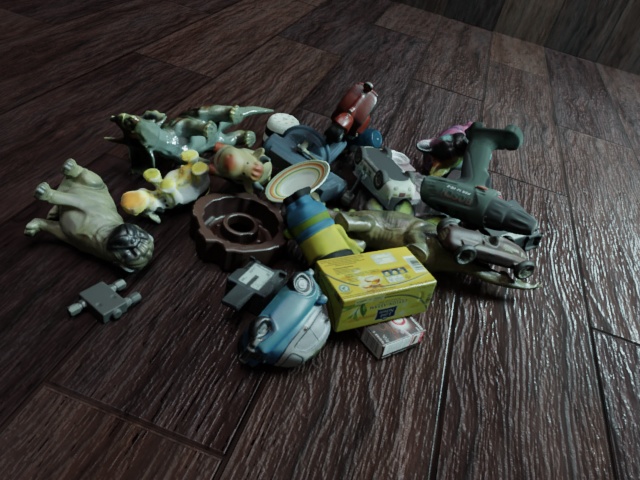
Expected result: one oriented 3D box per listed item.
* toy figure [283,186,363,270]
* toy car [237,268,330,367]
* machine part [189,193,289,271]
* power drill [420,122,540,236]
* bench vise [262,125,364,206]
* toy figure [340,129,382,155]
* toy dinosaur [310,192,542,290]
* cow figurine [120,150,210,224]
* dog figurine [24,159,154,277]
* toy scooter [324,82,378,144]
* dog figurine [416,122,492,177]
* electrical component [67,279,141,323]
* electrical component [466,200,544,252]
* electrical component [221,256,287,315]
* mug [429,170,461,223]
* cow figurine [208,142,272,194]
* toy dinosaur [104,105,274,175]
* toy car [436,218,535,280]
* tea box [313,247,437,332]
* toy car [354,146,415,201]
[{"bbox_3d":[-0.005,-0.001,0.912,0.089,0.082,0.180,-31,90,-44],"label":"toy figure"},{"bbox_3d":[-0.039,0.125,0.769,0.103,0.109,0.162,38,49,1],"label":"toy car"},{"bbox_3d":[-0.142,-0.016,0.948,0.179,0.056,0.179,10,38,-8],"label":"machine part"},{"bbox_3d":[0.322,-0.117,1.025,0.232,0.086,0.207,15,75,30],"label":"power drill"},{"bbox_3d":[0.002,-0.175,1.153,0.224,0.128,0.241,26,42,10],"label":"bench vise"},{"bbox_3d":[0.073,-0.230,1.265,0.155,0.064,0.058,1,37,43],"label":"toy figure"},{"bbox_3d":[0.181,0.009,0.992,0.472,0.105,0.198,28,35,10],"label":"toy dinosaur"},{"bbox_3d":[-0.276,-0.083,0.972,0.167,0.098,0.068,-34,63,-23],"label":"cow figurine"},{"bbox_3d":[-0.349,-0.032,0.881,0.190,0.121,0.172,26,39,-9],"label":"dog figurine"},{"bbox_3d":[0.074,-0.273,1.131,0.075,0.135,0.184,35,21,1],"label":"toy scooter"},{"bbox_3d":[0.273,-0.188,1.208,0.219,0.192,0.108,-23,90,-43],"label":"dog figurine"},{"bbox_3d":[-0.313,0.091,0.779,0.063,0.021,0.094,34,41,23],"label":"electrical component"},{"bbox_3d":[0.376,-0.028,1.118,0.115,0.058,0.134,-13,49,-15],"label":"electrical component"},{"bbox_3d":[-0.109,0.082,0.840,0.075,0.047,0.119,23,38,11],"label":"electrical component"},{"bbox_3d":[0.284,-0.076,1.106,0.080,0.107,0.110,40,-5,-30],"label":"mug"},{"bbox_3d":[-0.143,-0.137,1.019,0.127,0.085,0.195,16,5,10],"label":"cow figurine"},{"bbox_3d":[-0.267,-0.227,1.131,0.192,0.131,0.405,15,25,19],"label":"toy dinosaur"},{"bbox_3d":[0.294,0.013,0.938,0.202,0.053,0.089,13,31,-23],"label":"toy car"},{"bbox_3d":[0.082,0.073,0.836,0.170,0.068,0.098,-8,39,-24],"label":"tea box"},{"bbox_3d":[0.128,-0.139,1.093,0.073,0.056,0.202,-1,32,-19],"label":"toy car"}]
